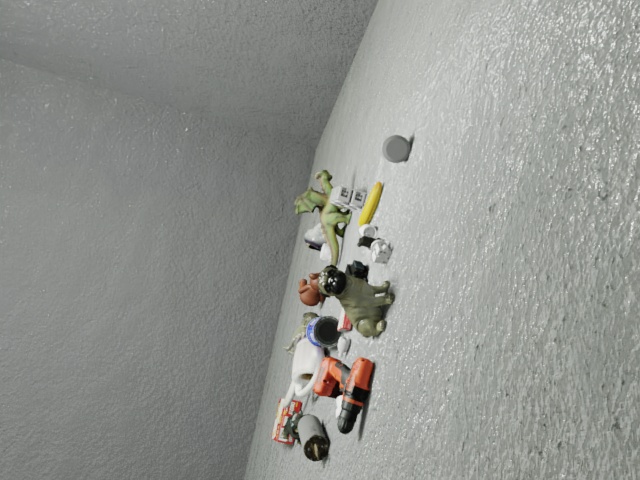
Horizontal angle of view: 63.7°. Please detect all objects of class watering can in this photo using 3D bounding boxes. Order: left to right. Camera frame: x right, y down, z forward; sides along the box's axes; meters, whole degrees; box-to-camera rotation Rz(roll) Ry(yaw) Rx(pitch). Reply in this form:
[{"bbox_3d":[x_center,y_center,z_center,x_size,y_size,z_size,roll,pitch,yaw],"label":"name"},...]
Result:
[{"bbox_3d":[-0.060,0.472,1.888,0.340,0.103,0.230,127,158,-47],"label":"watering can"}]

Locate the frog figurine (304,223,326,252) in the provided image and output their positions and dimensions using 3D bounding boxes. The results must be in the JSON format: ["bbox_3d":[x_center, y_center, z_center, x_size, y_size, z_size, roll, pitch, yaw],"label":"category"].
[{"bbox_3d":[-0.002,-0.033,2.460,0.137,0.121,0.161,6,69,49],"label":"frog figurine"}]

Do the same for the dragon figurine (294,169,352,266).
[{"bbox_3d":[0.006,-0.106,2.103,0.120,0.242,0.417,134,153,-65],"label":"dragon figurine"}]
